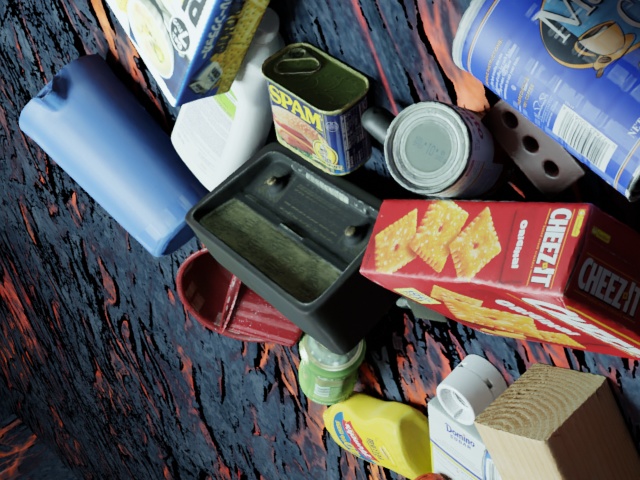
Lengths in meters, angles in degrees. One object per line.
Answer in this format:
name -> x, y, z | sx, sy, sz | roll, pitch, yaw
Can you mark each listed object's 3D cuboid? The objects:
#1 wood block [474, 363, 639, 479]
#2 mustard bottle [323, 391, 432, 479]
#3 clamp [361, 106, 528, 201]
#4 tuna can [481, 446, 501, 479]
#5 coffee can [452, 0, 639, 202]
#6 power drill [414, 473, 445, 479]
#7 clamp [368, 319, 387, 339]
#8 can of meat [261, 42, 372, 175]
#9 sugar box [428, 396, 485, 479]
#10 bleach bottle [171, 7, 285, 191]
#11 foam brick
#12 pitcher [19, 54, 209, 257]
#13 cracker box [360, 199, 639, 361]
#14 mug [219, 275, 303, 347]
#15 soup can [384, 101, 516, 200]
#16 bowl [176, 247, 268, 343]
wood block -> 0.233, 0.224, 0.955 | 0.090, 0.090, 0.206 | 5, 127, 57
mustard bottle -> 0.063, 0.228, 1.278 | 0.192, 0.058, 0.096 | 6, 130, 57
clamp -> 0.108, -0.038, 0.898 | 0.172, 0.039, 0.120 | 36, 162, 35
tuna can -> 0.195, 0.212, 1.008 | 0.034, 0.086, 0.086 | 6, 128, 55
coffee can -> 0.165, -0.106, 0.641 | 0.140, 0.102, 0.103 | 43, 152, 20
power drill -> 0.167, 0.342, 1.101 | 0.184, 0.057, 0.188 | 64, 162, -9
clamp -> -0.007, 0.001, 1.128 | 0.210, 0.036, 0.164 | 43, 162, 23
can of meat -> -0.001, -0.116, 0.958 | 0.102, 0.057, 0.084 | 36, 152, 32
sugar box -> 0.164, 0.240, 1.143 | 0.093, 0.048, 0.176 | 35, 146, 35
bleach bottle -> -0.080, -0.141, 1.053 | 0.102, 0.068, 0.251 | 49, 151, 6
foam brick -> 0.161, -0.078, 0.740 | 0.078, 0.051, 0.053 | 51, 154, 5
pitcher -> -0.236, -0.099, 1.308 | 0.243, 0.149, 0.145 | 47, 139, 6
cracker box -> 0.158, 0.031, 0.773 | 0.164, 0.072, 0.214 | 25, 170, -32
mug -> -0.051, 0.057, 1.131 | 0.081, 0.093, 0.117 | 17, 130, -9
soup can -> 0.097, -0.065, 0.786 | 0.069, 0.102, 0.068 | 0, 91, 28
bowl -> -0.081, 0.046, 1.229 | 0.162, 0.055, 0.162 | 7, 135, 7
